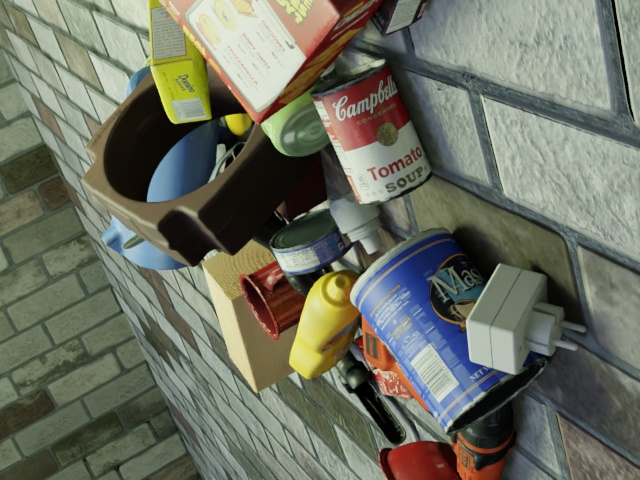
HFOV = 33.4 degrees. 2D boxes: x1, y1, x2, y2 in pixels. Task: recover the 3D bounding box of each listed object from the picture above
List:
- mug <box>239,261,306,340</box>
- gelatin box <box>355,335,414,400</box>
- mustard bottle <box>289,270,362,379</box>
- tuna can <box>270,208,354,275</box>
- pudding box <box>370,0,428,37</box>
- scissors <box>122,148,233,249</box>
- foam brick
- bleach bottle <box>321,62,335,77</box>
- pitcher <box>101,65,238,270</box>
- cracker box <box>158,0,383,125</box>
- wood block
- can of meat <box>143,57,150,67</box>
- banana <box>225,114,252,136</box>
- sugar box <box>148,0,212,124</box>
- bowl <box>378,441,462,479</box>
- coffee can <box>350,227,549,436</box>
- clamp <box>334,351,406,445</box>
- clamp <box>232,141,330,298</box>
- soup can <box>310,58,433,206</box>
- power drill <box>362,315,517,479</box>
[{"bbox_3d":[-0.042,0.059,1.309,0.093,0.081,0.117,54,161,24],"label":"mug"},{"bbox_3d":[0.078,0.135,1.176,0.073,0.030,0.089,63,162,-5],"label":"gelatin box"},{"bbox_3d":[0.013,0.083,1.167,0.058,0.096,0.192,40,157,12],"label":"mustard bottle"},{"bbox_3d":[-0.007,0.001,1.118,0.086,0.086,0.033,22,140,64],"label":"tuna can"},{"bbox_3d":[0.038,-0.212,0.736,0.113,0.039,0.090,56,161,14],"label":"pudding box"},{"bbox_3d":[-0.132,-0.033,1.269,0.096,0.202,0.016,43,-175,-29],"label":"scissors"},{"bbox_3d":[-0.031,-0.070,1.130,0.053,0.051,0.078,46,157,41],"label":"foam brick"},{"bbox_3d":[-0.031,-0.244,0.850,0.103,0.068,0.251,45,158,45],"label":"bleach bottle"},{"bbox_3d":[-0.177,-0.093,1.307,0.145,0.149,0.243,17,132,4],"label":"pitcher"},{"bbox_3d":[-0.045,-0.195,0.767,0.164,0.072,0.214,52,157,0],"label":"cracker box"},{"bbox_3d":[-0.089,0.106,1.505,0.090,0.090,0.206,48,159,40],"label":"wood block"},{"bbox_3d":[-0.182,-0.189,1.370,0.084,0.057,0.102,56,163,10],"label":"can of meat"},{"bbox_3d":[-0.102,-0.190,1.179,0.070,0.037,0.198,-119,12,-53],"label":"banana"},{"bbox_3d":[-0.138,-0.210,1.037,0.093,0.048,0.176,79,-175,-60],"label":"sugar box"},{"bbox_3d":[0.135,0.261,1.100,0.162,0.055,0.162,43,-169,-10],"label":"bowl"},{"bbox_3d":[0.105,0.075,0.882,0.140,0.102,0.103,55,162,21],"label":"coffee can"},{"bbox_3d":[0.049,0.176,1.295,0.120,0.039,0.171,63,175,-22],"label":"clamp"},{"bbox_3d":[-0.042,-0.009,1.217,0.209,0.036,0.164,50,-160,-34],"label":"clamp"},{"bbox_3d":[0.043,-0.087,0.869,0.102,0.068,0.069,66,162,-15],"label":"soup can"},{"bbox_3d":[0.114,0.135,1.026,0.188,0.057,0.184,51,160,32],"label":"power drill"}]
